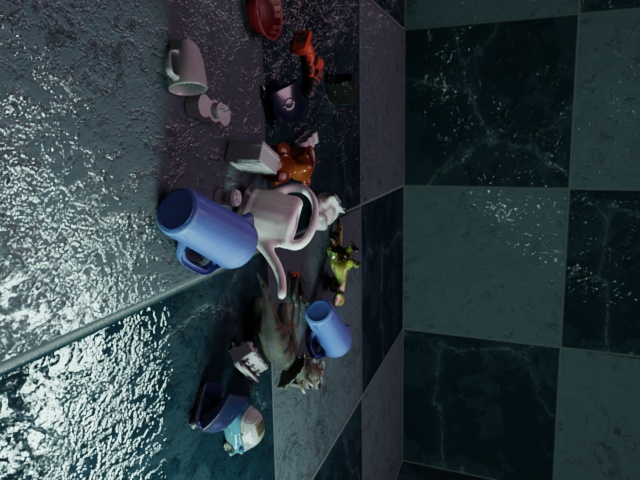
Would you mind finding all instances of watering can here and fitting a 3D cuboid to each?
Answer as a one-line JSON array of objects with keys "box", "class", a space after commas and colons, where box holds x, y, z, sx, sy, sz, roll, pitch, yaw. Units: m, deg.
[{"box": [-0.131, -0.023, 1.364, 0.101, 0.224, 0.355, 93, 13, -56], "class": "watering can"}]

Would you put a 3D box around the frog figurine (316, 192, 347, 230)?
[{"box": [0.006, -0.096, 1.915, 0.160, 0.124, 0.135, -43, 156, -9], "class": "frog figurine"}]

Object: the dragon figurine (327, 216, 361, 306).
[{"box": [0.064, 0.100, 2.050, 0.420, 0.122, 0.237, -95, -161, -55], "class": "dragon figurine"}]
